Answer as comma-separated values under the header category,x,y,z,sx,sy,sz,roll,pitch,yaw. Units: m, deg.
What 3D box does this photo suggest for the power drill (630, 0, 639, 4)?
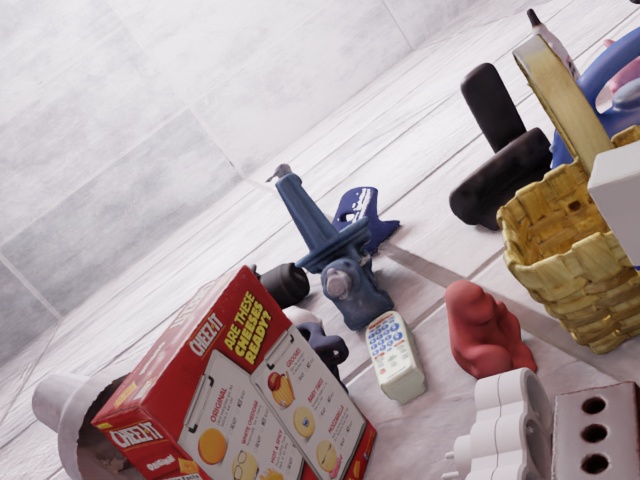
category,x,y,z,sx,sy,sz,roll,pitch,yaw
power drill,0.428,-0.221,0.532,0.229,0.209,0.075,-33,17,13

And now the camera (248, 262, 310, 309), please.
category,x,y,z,sx,sy,sz,roll,pitch,yaw
camera,-0.094,0.091,0.928,0.136,0.101,0.143,-29,18,23

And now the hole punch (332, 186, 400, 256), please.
category,x,y,z,sx,sy,sz,roll,pitch,yaw
hole punch,0.062,-0.028,0.954,0.101,0.091,0.108,-45,18,-25

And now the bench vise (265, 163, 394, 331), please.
category,x,y,z,sx,sy,sz,roll,pitch,yaw
bench vise,0.016,-0.005,0.755,0.121,0.220,0.207,-39,17,-6

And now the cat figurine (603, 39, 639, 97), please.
category,x,y,z,sx,sy,sz,roll,pitch,yaw
cat figurine,0.398,-0.214,0.733,0.067,0.118,0.128,-30,18,22

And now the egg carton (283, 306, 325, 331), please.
category,x,y,z,sx,sy,sz,roll,pitch,yaw
egg carton,-0.063,0.151,0.759,0.150,0.069,0.107,-28,19,28

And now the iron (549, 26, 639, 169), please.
category,x,y,z,sx,sy,sz,roll,pitch,yaw
iron,0.350,-0.161,0.645,0.258,0.141,0.118,-33,17,11

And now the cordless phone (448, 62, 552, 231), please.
category,x,y,z,sx,sy,sz,roll,pitch,yaw
cordless phone,0.209,-0.119,0.736,0.147,0.185,0.094,-37,17,-3

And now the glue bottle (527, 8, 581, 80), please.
category,x,y,z,sx,sy,sz,roll,pitch,yaw
glue bottle,0.362,-0.280,0.886,0.037,0.173,0.078,-24,21,36

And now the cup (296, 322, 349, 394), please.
category,x,y,z,sx,sy,sz,roll,pitch,yaw
cup,-0.001,0.145,0.604,0.117,0.095,0.092,-25,20,35

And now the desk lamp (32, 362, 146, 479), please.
category,x,y,z,sx,sy,sz,roll,pitch,yaw
desk lamp,-0.192,0.218,0.584,0.202,0.214,0.118,-17,25,48

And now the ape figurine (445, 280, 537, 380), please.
category,x,y,z,sx,sy,sz,roll,pitch,yaw
ape figurine,0.142,0.076,0.508,0.076,0.092,0.078,-15,27,51
